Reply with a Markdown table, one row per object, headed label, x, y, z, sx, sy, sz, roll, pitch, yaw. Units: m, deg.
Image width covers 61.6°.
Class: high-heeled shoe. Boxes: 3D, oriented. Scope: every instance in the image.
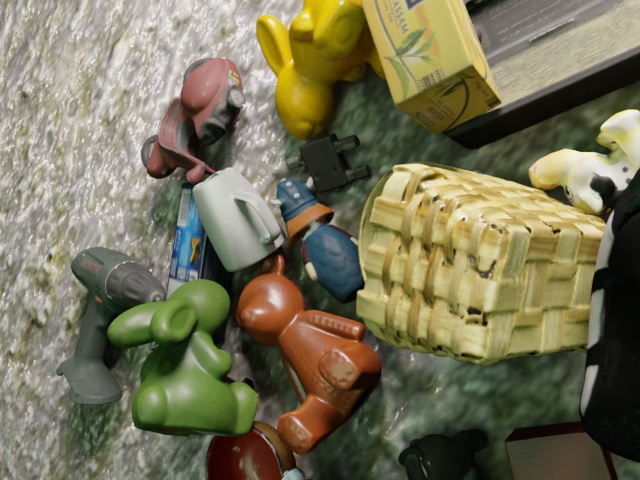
| label | x | y | z | sx | sy | sz | roll | pitch | yaw |
| --- | --- | --- | --- | --- | --- | --- | --- | --- | --- |
| high-heeled shoe | 0.239 | 0.064 | 0.394 | 0.086 | 0.248 | 0.145 | 1 | 53 | 25 |

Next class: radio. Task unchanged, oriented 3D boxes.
| label | x | y | z | sx | sy | sz | roll | pitch | yaw |
| --- | --- | --- | --- | --- | --- | --- | --- | --- | --- |
| radio | 0.208 | -0.185 | 0.478 | 0.230 | 0.073 | 0.131 | -21 | 75 | 28 |

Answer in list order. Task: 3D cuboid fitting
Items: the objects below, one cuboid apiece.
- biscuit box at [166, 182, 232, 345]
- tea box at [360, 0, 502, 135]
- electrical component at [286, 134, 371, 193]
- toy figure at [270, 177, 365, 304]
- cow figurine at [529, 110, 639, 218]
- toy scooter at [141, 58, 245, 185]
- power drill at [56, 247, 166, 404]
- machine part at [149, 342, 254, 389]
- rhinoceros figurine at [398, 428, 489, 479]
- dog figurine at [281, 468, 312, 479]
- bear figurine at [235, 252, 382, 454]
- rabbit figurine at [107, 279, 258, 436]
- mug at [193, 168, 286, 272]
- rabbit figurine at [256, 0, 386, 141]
| label | x | y | z | sx | sy | sz | roll | pitch | yaw |
| --- | --- | --- | --- | --- | --- | --- | --- | --- | --- |
| biscuit box | -0.150 | 0.030 | 0.688 | 0.059 | 0.062 | 0.202 | 9 | 90 | 32 |
| tea box | 0.086 | -0.187 | 0.458 | 0.068 | 0.098 | 0.169 | -22 | 72 | 29 |
| electrical component | 0.008 | -0.085 | 0.612 | 0.094 | 0.021 | 0.063 | -13 | 107 | 29 |
| toy figure | -0.002 | -0.002 | 0.597 | 0.154 | 0.064 | 0.057 | 55 | 134 | 19 |
| cow figurine | 0.266 | -0.057 | 0.440 | 0.167 | 0.068 | 0.098 | -23 | 81 | 29 |
| toy scooter | -0.152 | -0.138 | 0.676 | 0.184 | 0.075 | 0.135 | -51 | 44 | 9 |
| power drill | -0.294 | 0.117 | 0.740 | 0.232 | 0.086 | 0.207 | 26 | 108 | 44 |
| machine part | -0.145 | 0.166 | 0.674 | 0.139 | 0.084 | 0.039 | 21 | 64 | 22 |
| rhinoceros figurine | 0.134 | 0.260 | 0.467 | 0.073 | 0.112 | 0.190 | -25 | 80 | 24 |
| dog figurine | 0.024 | 0.334 | 0.492 | 0.219 | 0.191 | 0.108 | 36 | 68 | 30 |
| bear figurine | -0.031 | 0.105 | 0.574 | 0.196 | 0.132 | 0.120 | 40 | 107 | 21 |
| rabbit figurine | -0.152 | 0.119 | 0.586 | 0.121 | 0.159 | 0.170 | -11 | 61 | 26 |
| mug | -0.094 | -0.028 | 0.615 | 0.107 | 0.081 | 0.110 | 58 | 153 | -13 |
| rabbit figurine | -0.006 | -0.198 | 0.592 | 0.162 | 0.122 | 0.173 | 48 | 129 | 28 |
